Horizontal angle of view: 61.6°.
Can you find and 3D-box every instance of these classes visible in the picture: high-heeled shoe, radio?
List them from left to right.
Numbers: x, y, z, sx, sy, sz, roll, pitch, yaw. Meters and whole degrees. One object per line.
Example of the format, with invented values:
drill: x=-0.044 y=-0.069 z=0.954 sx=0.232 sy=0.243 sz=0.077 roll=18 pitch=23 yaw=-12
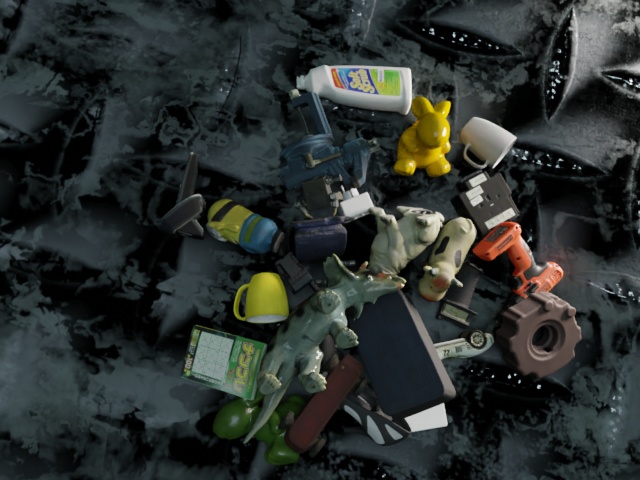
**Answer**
high-heeled shoe: x=0.085 y=0.291 z=1.061 sx=0.145 sy=0.086 sz=0.248 roll=-13 pitch=99 yaw=26
radio: x=0.153 y=0.222 z=1.048 sx=0.131 sy=0.073 sz=0.230 roll=-31 pitch=56 yaw=15

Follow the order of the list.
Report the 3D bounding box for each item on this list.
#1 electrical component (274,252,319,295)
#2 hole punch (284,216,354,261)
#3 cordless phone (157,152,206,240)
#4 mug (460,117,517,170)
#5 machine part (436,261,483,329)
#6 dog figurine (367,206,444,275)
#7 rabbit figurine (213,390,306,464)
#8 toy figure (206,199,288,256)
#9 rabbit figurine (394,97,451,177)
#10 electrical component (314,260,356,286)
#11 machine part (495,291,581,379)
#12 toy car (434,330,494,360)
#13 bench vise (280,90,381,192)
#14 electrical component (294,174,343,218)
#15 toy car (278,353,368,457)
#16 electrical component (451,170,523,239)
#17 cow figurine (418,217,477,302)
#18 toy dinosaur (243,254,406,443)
electrical component: x=-0.043 y=0.085 z=1.114 sx=0.048 sy=0.075 sz=0.119 roll=-36 pitch=88 yaw=-10
hole punch: x=-0.002 y=-0.003 z=1.114 sx=0.142 sy=0.116 sz=0.092 roll=-5 pitch=89 yaw=-5
cordless phone: x=-0.267 y=-0.096 z=1.087 sx=0.089 sy=0.146 sz=0.184 roll=9 pitch=84 yaw=-10
mug: x=0.360 y=-0.213 z=1.195 sx=0.107 sy=0.080 sz=0.109 roll=42 pitch=86 yaw=15
machine part: x=0.305 y=0.115 z=1.153 sx=0.084 sy=0.039 sz=0.139 roll=20 pitch=81 yaw=7
dog figurine: x=0.174 y=0.032 z=1.126 sx=0.172 sy=0.121 sz=0.190 roll=1 pitch=106 yaw=-3
rabbit figurine: x=-0.117 y=0.345 z=1.039 sx=0.170 sy=0.121 sz=0.159 roll=12 pitch=73 yaw=-5
toy figure: x=-0.150 y=-0.024 z=1.107 sx=0.180 sy=0.082 sz=0.089 roll=17 pitch=57 yaw=20
rabbit figurine: x=0.234 y=-0.219 z=1.136 sx=0.122 sy=0.173 sz=0.162 roll=11 pitch=84 yaw=2
electrical component: x=0.033 y=0.072 z=1.146 sx=0.094 sy=0.021 sz=0.063 roll=-7 pitch=81 yaw=-4
machine part: x=0.454 y=0.198 z=1.110 sx=0.179 sy=0.056 sz=0.179 roll=-3 pitch=104 yaw=-14
toy car: x=0.261 y=0.227 z=1.111 sx=0.202 sy=0.073 sz=0.056 roll=-11 pitch=78 yaw=-6
bench vise: x=0.003 y=-0.214 z=1.129 sx=0.224 sy=0.129 sz=0.240 roll=-22 pitch=82 yaw=18
electrical component: x=-0.002 y=-0.087 z=1.078 sx=0.102 sy=0.045 sz=0.078 roll=-5 pitch=108 yaw=19
toy car: x=0.008 y=0.304 z=1.003 sx=0.089 sy=0.053 sz=0.202 roll=36 pitch=66 yaw=9
electrical component: x=0.360 y=-0.084 z=1.180 sx=0.115 sy=0.058 sz=0.134 roll=-26 pitch=83 yaw=-10
cow figurine: x=0.265 y=0.041 z=1.116 sx=0.085 sy=0.127 sz=0.195 roll=28 pitch=77 yaw=4
toy dinosaur: x=-0.024 y=0.180 z=1.012 sx=0.131 sy=0.192 sz=0.405 roll=43 pitch=96 yaw=-10
